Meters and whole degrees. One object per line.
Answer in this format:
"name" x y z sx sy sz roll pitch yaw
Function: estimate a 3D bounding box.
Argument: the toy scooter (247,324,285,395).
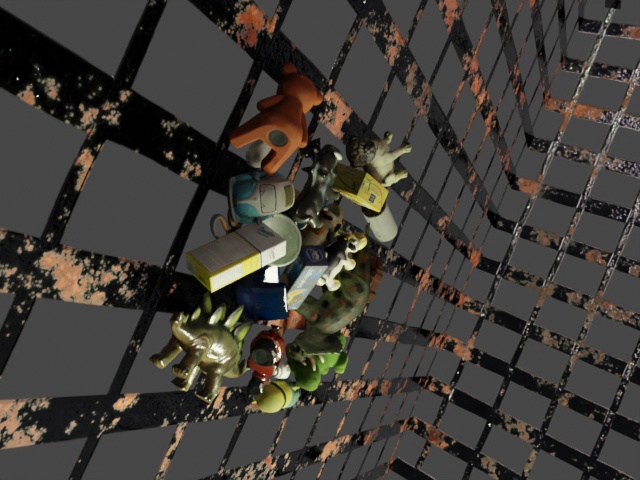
"toy scooter" -0.119 0.258 1.244 0.135 0.075 0.183 -61 169 -53

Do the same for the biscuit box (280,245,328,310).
"biscuit box" -0.050 0.090 1.241 0.063 0.059 0.202 2 144 -27

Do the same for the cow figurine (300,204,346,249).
"cow figurine" -0.003 -0.004 1.338 0.195 0.086 0.127 -58 151 -10

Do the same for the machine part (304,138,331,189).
"machine part" 0.002 -0.172 1.255 0.138 0.039 0.084 63 30 -48

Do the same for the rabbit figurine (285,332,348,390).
"rabbit figurine" -0.021 0.328 1.465 0.170 0.159 0.121 -50 147 -47

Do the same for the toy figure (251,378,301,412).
"toy figure" -0.108 0.417 1.453 0.180 0.089 0.082 27 80 -59

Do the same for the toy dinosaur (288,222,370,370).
"toy dinosaur" 0.048 0.154 1.376 0.405 0.192 0.131 -46 170 0

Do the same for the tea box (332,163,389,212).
"tea box" 0.102 -0.136 1.408 0.169 0.098 0.068 26 87 -63

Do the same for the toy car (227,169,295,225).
"toy car" -0.104 -0.087 1.072 0.161 0.103 0.109 -19 113 -54

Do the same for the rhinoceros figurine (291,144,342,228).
"rhinoceros figurine" -0.009 -0.118 1.169 0.190 0.073 0.112 -64 149 -16

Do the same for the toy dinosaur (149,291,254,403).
"toy dinosaur" -0.219 0.230 1.121 0.198 0.105 0.470 -58 161 -25

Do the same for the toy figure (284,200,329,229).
"toy figure" -0.034 -0.072 1.266 0.154 0.058 0.064 -40 149 -47

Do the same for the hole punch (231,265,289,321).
"hole punch" -0.128 0.121 1.177 0.116 0.092 0.142 -17 136 -16

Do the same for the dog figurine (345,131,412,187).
"dog figurine" 0.132 -0.201 1.435 0.190 0.121 0.172 -18 122 -37

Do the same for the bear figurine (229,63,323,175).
"bear figurine" -0.076 -0.243 1.041 0.120 0.132 0.196 39 39 -27

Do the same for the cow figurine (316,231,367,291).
"cow figurine" 0.043 0.033 1.298 0.167 0.068 0.098 -52 143 -14

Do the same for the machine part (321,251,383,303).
"machine part" 0.081 0.096 1.462 0.056 0.180 0.179 24 89 -64

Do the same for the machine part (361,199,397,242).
"machine part" 0.180 -0.062 1.614 0.079 0.079 0.243 -59 151 -14
